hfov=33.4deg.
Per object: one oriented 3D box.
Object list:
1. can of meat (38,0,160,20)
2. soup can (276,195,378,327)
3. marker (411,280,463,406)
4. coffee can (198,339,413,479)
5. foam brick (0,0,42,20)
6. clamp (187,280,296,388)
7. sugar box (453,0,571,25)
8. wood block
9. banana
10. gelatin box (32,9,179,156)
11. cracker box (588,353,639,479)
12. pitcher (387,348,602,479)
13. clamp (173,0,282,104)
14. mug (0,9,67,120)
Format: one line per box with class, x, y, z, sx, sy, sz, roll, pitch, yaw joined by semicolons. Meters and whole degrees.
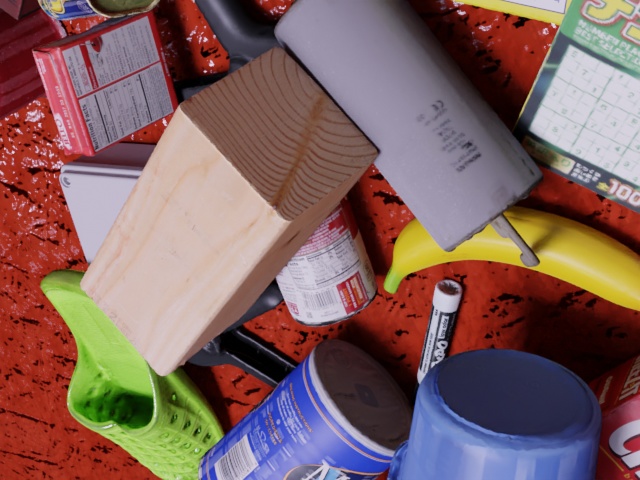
can of meat;-0.153;-0.196;0.696;0.084;0.057;0.102;10;115;52
soup can;-0.005;0.001;0.746;0.069;0.068;0.102;-3;119;35
marker;0.084;0.080;0.776;0.020;0.020;0.121;23;130;19
coffee can;-0.010;0.157;0.806;0.103;0.102;0.140;44;113;-1
foam brick;-0.222;-0.205;0.759;0.078;0.051;0.053;37;135;7
clamp;-0.079;0.067;0.861;0.172;0.039;0.120;13;128;23
sugar box;0.123;-0.165;0.562;0.176;0.048;0.093;17;129;19
wood block;-0.064;-0.010;0.666;0.090;0.090;0.206;47;139;5
banana;0.127;0.008;0.688;0.198;0.037;0.069;5;133;31
gelatin box;-0.140;-0.105;0.707;0.030;0.089;0.073;6;119;39
cracker box;0.208;0.184;0.730;0.164;0.072;0.214;46;133;-2
pitcher;0.100;0.190;0.683;0.149;0.144;0.243;11;118;15
clamp;-0.047;-0.122;0.710;0.210;0.036;0.165;26;132;21
mug;-0.251;-0.145;0.799;0.093;0.081;0.117;5;123;31
